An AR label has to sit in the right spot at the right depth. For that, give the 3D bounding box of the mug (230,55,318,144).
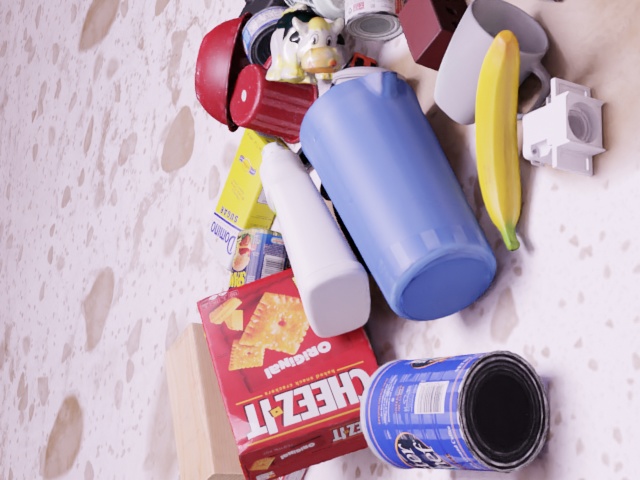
[{"bbox_3d":[-0.056,-0.185,1.350,0.117,0.081,0.093,-64,34,23],"label":"mug"}]

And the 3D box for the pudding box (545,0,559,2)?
[{"bbox_3d":[0.162,-0.259,0.993,0.090,0.113,0.039,27,101,57],"label":"pudding box"}]

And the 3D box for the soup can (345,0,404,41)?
[{"bbox_3d":[0.062,-0.285,1.205,0.069,0.068,0.102,-24,62,54],"label":"soup can"}]

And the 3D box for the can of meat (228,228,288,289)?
[{"bbox_3d":[-0.076,0.032,1.328,0.102,0.057,0.084,171,109,-70],"label":"can of meat"}]

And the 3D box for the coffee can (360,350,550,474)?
[{"bbox_3d":[0.117,0.153,0.948,0.141,0.102,0.103,-16,67,56],"label":"coffee can"}]

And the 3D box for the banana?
[{"bbox_3d":[0.165,-0.093,0.961,0.070,0.037,0.198,-138,39,-65],"label":"banana"}]

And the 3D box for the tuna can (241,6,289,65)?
[{"bbox_3d":[-0.056,-0.254,1.367,0.086,0.086,0.034,-57,39,32],"label":"tuna can"}]

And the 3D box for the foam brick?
[{"bbox_3d":[0.122,-0.219,1.101,0.051,0.052,0.078,-49,43,39],"label":"foam brick"}]

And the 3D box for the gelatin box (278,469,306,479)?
[{"bbox_3d":[-0.033,0.227,1.237,0.073,0.030,0.089,47,121,52],"label":"gelatin box"}]

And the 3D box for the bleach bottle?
[{"bbox_3d":[-0.017,-0.020,1.142,0.102,0.068,0.251,81,169,-49],"label":"bleach bottle"}]

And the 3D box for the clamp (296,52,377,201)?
[{"bbox_3d":[0.023,-0.130,1.246,0.172,0.039,0.120,-64,35,23],"label":"clamp"}]

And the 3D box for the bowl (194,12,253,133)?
[{"bbox_3d":[-0.129,-0.227,1.425,0.162,0.055,0.162,10,-91,-84],"label":"bowl"}]

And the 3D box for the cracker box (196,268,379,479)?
[{"bbox_3d":[-0.028,0.131,1.129,0.072,0.164,0.214,75,175,-47],"label":"cracker box"}]

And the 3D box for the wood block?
[{"bbox_3d":[-0.127,0.216,1.332,0.090,0.090,0.206,-49,43,41],"label":"wood block"}]

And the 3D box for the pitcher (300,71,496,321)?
[{"bbox_3d":[0.075,-0.034,1.061,0.145,0.149,0.243,-31,51,10],"label":"pitcher"}]

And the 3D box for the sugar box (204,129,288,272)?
[{"bbox_3d":[-0.094,-0.052,1.406,0.093,0.048,0.176,50,121,51],"label":"sugar box"}]

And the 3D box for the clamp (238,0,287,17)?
[{"bbox_3d":[-0.089,-0.330,1.491,0.210,0.036,0.164,-4,78,57],"label":"clamp"}]
